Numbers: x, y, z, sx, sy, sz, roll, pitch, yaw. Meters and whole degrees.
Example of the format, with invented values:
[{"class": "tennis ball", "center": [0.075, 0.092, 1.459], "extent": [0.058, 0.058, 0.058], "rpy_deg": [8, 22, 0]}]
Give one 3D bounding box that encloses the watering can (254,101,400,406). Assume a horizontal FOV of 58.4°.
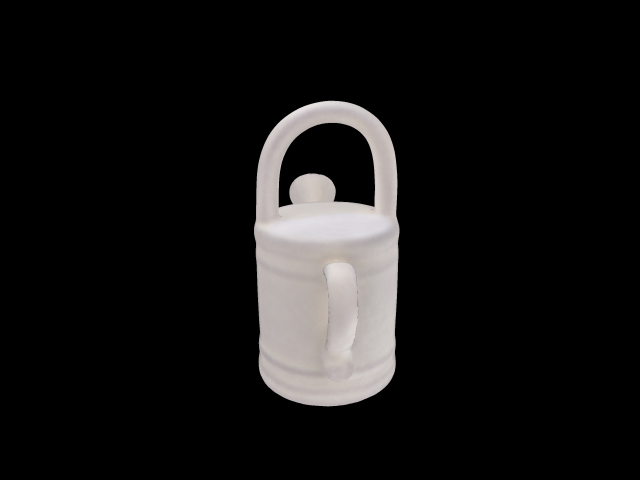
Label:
[{"class": "watering can", "center": [0.001, 0.002, 0.400], "extent": [0.101, 0.194, 0.172], "rpy_deg": [-10, 22, -27]}]
